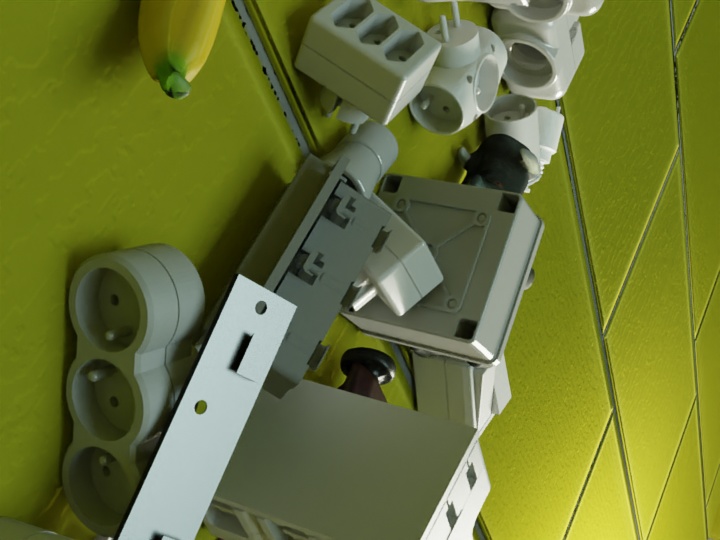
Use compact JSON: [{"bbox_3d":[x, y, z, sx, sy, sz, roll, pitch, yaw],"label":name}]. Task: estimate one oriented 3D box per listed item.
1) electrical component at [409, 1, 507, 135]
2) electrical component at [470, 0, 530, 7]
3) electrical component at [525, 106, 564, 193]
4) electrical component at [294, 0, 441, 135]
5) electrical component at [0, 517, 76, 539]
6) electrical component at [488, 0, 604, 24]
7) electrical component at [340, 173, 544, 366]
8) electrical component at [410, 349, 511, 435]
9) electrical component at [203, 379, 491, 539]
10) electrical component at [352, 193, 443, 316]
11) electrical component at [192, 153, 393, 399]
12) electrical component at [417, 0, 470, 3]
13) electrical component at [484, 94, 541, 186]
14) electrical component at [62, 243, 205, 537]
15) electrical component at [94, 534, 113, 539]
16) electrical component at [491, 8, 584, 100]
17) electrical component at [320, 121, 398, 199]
[{"bbox_3d":[0.068,-0.149,0.758,0.077,0.044,0.079,-54,145,-36],"label":"electrical component"},{"bbox_3d":[0.095,-0.242,0.750,0.061,0.062,0.096,36,70,-60],"label":"electrical component"},{"bbox_3d":[0.150,-0.106,0.933,0.040,0.040,0.078,15,88,-62],"label":"electrical component"},{"bbox_3d":[-0.001,-0.112,0.634,0.047,0.066,0.076,-49,170,-42],"label":"electrical component"},{"bbox_3d":[-0.150,0.140,0.477,0.055,0.047,0.055,-34,130,-52],"label":"electrical component"},{"bbox_3d":[0.139,-0.225,0.802,0.059,0.095,0.053,-62,148,-27],"label":"electrical component"},{"bbox_3d":[0.055,-0.002,0.730,0.056,0.109,0.108,41,66,-56],"label":"electrical component"},{"bbox_3d":[0.084,0.092,0.873,0.061,0.061,0.096,-46,139,-44],"label":"electrical component"},{"bbox_3d":[-0.013,0.123,0.612,0.089,0.150,0.061,-56,145,-33],"label":"electrical component"},{"bbox_3d":[0.000,0.000,0.684,0.077,0.065,0.047,-40,143,-5],"label":"electrical component"},{"bbox_3d":[-0.036,0.005,0.600,0.121,0.063,0.079,-61,-172,-27],"label":"electrical component"},{"bbox_3d":[0.055,-0.228,0.690,0.062,0.061,0.096,33,64,-60],"label":"electrical component"},{"bbox_3d":[0.127,-0.099,0.889,0.043,0.043,0.081,-51,143,-39],"label":"electrical component"},{"bbox_3d":[-0.100,0.055,0.528,0.074,0.052,0.138,-17,116,-59],"label":"electrical component"},{"bbox_3d":[-0.110,0.169,0.547,0.042,0.064,0.081,-62,149,-24],"label":"electrical component"},{"bbox_3d":[0.143,-0.186,0.871,0.059,0.054,0.095,-61,148,-27],"label":"electrical component"},{"bbox_3d":[-0.003,-0.064,0.669,0.065,0.044,0.044,-54,145,-45],"label":"electrical component"}]
